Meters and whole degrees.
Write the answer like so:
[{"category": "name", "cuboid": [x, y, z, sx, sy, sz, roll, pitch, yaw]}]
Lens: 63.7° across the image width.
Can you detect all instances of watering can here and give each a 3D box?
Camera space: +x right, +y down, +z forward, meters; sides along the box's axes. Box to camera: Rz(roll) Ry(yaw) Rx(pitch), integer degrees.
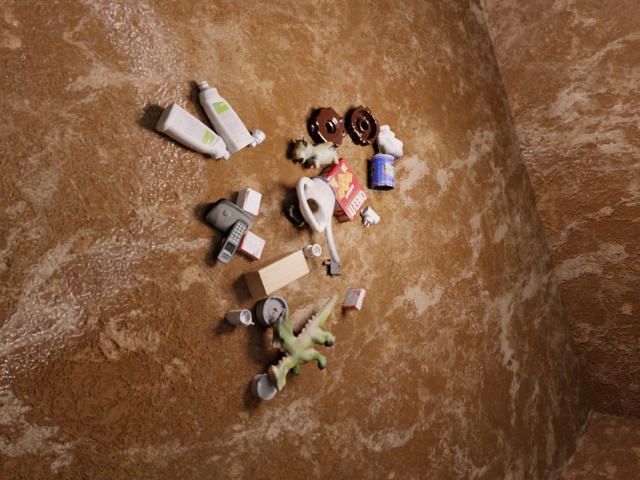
[{"category": "watering can", "cuboid": [0.006, -0.097, 1.934, 0.342, 0.103, 0.229, 62, 27, -25]}]

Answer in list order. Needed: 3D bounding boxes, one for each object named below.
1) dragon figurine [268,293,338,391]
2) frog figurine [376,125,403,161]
[{"category": "dragon figurine", "cuboid": [-0.066, 0.319, 1.755, 0.238, 0.122, 0.418, 47, 52, -42]}, {"category": "frog figurine", "cuboid": [0.313, -0.440, 2.324, 0.137, 0.122, 0.160, 7, 87, -23]}]
